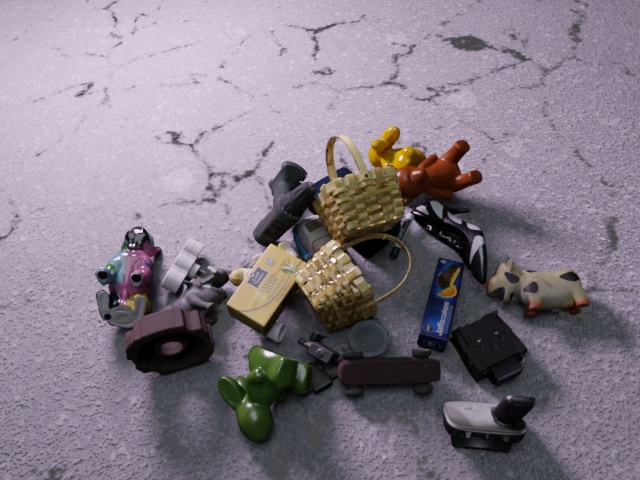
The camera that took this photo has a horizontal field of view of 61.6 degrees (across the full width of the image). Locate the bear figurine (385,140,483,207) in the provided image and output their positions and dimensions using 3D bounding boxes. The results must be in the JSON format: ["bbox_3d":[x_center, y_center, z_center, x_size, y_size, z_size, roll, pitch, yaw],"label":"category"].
[{"bbox_3d":[0.259,-0.153,1.260,0.196,0.132,0.120,-9,75,-33],"label":"bear figurine"}]

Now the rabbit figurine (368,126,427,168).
[{"bbox_3d":[0.181,-0.204,1.377,0.122,0.162,0.173,-42,42,-9],"label":"rabbit figurine"}]

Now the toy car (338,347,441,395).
[{"bbox_3d":[0.136,0.260,1.069,0.202,0.053,0.089,-4,87,1],"label":"toy car"}]

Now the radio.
[{"bbox_3d":[0.084,-0.073,1.321,0.131,0.073,0.230,-36,60,-21],"label":"radio"}]

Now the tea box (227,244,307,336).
[{"bbox_3d":[-0.109,0.105,1.140,0.098,0.068,0.169,27,64,12],"label":"tea box"}]

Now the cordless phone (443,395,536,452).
[{"bbox_3d":[0.298,0.308,0.951,0.147,0.184,0.089,4,59,7],"label":"cordless phone"}]

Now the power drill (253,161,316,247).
[{"bbox_3d":[-0.074,-0.102,1.291,0.086,0.232,0.207,25,36,-24],"label":"power drill"}]

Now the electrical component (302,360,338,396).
[{"bbox_3d":[-0.007,0.278,1.099,0.094,0.021,0.063,-26,56,-13],"label":"electrical component"}]

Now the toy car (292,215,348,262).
[{"bbox_3d":[-0.003,-0.004,1.259,0.109,0.102,0.162,-22,57,-13],"label":"toy car"}]

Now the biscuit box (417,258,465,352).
[{"bbox_3d":[0.262,0.137,1.157,0.063,0.059,0.203,13,56,14],"label":"biscuit box"}]

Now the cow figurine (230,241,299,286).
[{"bbox_3d":[-0.117,0.080,1.231,0.167,0.068,0.098,-27,62,-14],"label":"cow figurine"}]

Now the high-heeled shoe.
[{"bbox_3d":[0.296,0.002,1.243,0.145,0.086,0.249,-6,48,3],"label":"high-heeled shoe"}]

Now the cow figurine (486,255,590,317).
[{"bbox_3d":[0.459,0.098,1.155,0.195,0.085,0.127,-3,59,6],"label":"cow figurine"}]

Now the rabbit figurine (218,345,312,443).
[{"bbox_3d":[-0.120,0.297,1.039,0.159,0.121,0.170,14,76,24],"label":"rabbit figurine"}]

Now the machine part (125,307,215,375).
[{"bbox_3d":[-0.304,0.206,1.091,0.179,0.179,0.056,-16,52,-7],"label":"machine part"}]

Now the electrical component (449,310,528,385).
[{"bbox_3d":[0.346,0.223,1.089,0.115,0.058,0.134,-24,55,-10],"label":"electrical component"}]

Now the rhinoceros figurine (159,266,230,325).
[{"bbox_3d":[-0.277,0.139,1.195,0.190,0.073,0.112,-40,58,-21],"label":"rhinoceros figurine"}]

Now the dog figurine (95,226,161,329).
[{"bbox_3d":[-0.430,0.077,1.239,0.108,0.191,0.219,3,22,-5],"label":"dog figurine"}]

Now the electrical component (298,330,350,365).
[{"bbox_3d":[0.012,0.225,1.112,0.102,0.078,0.045,25,83,28],"label":"electrical component"}]
